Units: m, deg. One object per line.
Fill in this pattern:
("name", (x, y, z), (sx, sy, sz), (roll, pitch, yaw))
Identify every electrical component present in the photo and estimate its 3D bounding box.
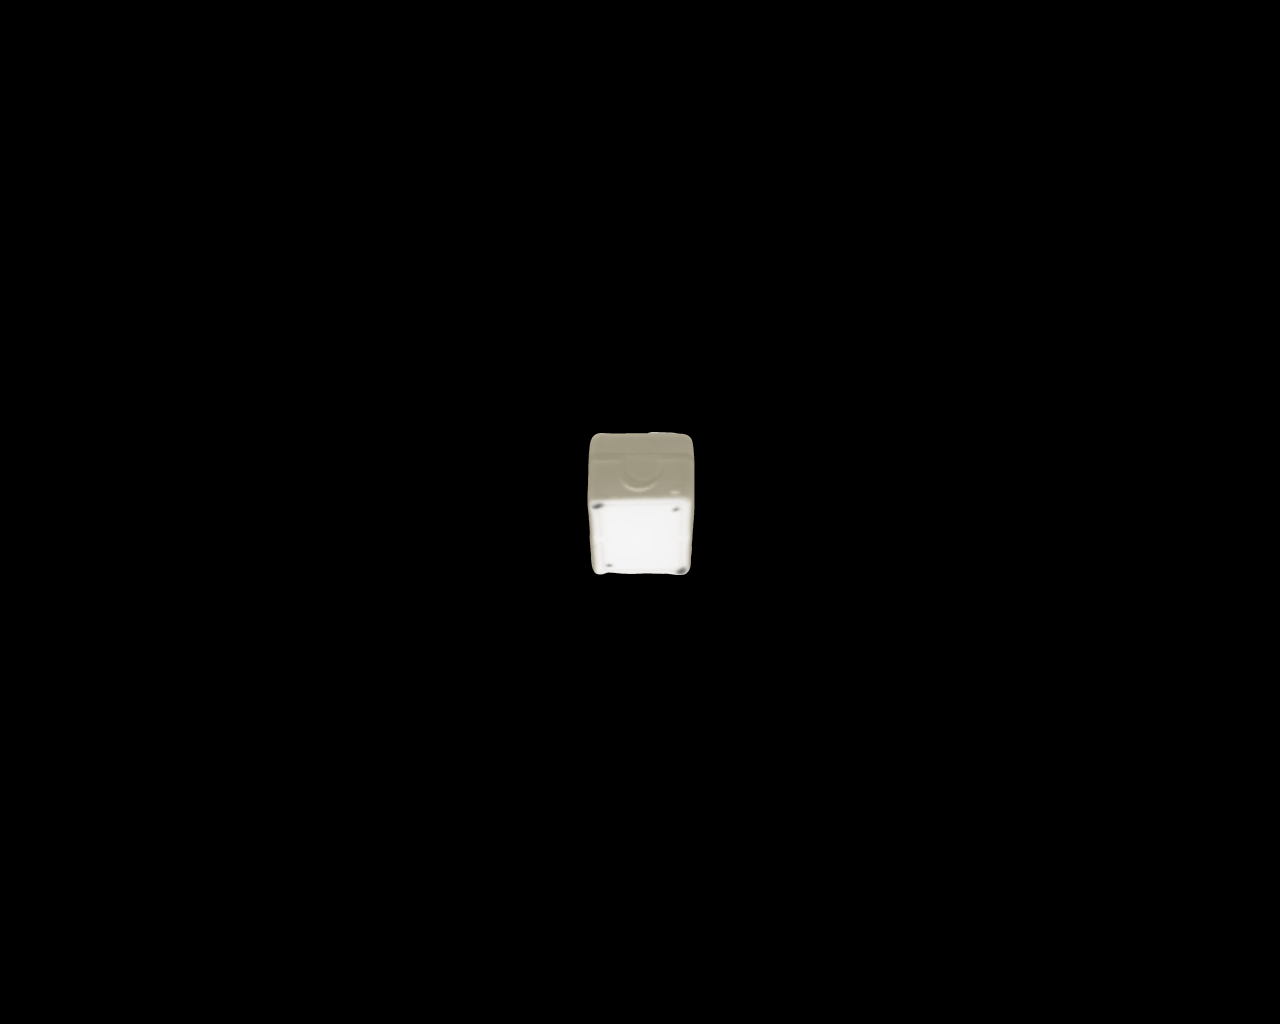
("electrical component", (0.001, -0.003, 0.650), (0.062, 0.061, 0.096), (0, -37, 0))
